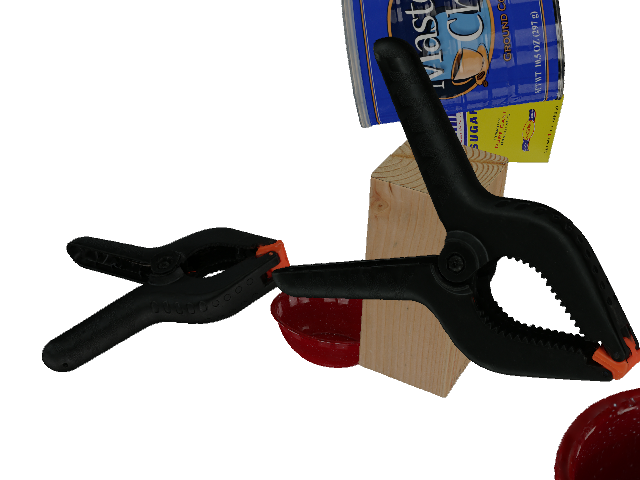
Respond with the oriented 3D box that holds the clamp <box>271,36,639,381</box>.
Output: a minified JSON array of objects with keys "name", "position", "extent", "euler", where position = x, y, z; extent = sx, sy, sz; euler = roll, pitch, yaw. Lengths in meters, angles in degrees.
[{"name":"clamp","position":[0.078,-0.002,0.566],"extent":[0.210,0.165,0.036],"euler":[29,25,25]}]

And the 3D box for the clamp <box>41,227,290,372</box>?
[{"name":"clamp","position":[-0.107,0.036,0.718],"extent":[0.172,0.120,0.039],"euler":[-7,-43,16]}]

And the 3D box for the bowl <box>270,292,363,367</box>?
[{"name":"bowl","position":[0.017,0.112,1.321],"extent":[0.162,0.055,0.162],"euler":[5,23,-2]}]

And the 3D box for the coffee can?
[{"name":"coffee can","position":[0.091,-0.139,0.744],"extent":[0.140,0.103,0.102],"euler":[-7,-1,6]}]

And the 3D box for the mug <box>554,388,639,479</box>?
[{"name":"mug","position":[0.135,0.112,0.366],"extent":[0.117,0.081,0.093],"euler":[5,37,8]}]

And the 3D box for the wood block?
[{"name":"wood block","position":[0.096,0.023,0.939],"extent":[0.091,0.206,0.090],"euler":[19,38,23]}]

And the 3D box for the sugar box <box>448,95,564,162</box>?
[{"name":"sugar box","position":[0.199,-0.142,1.289],"extent":[0.176,0.093,0.048],"euler":[-3,28,-20]}]
